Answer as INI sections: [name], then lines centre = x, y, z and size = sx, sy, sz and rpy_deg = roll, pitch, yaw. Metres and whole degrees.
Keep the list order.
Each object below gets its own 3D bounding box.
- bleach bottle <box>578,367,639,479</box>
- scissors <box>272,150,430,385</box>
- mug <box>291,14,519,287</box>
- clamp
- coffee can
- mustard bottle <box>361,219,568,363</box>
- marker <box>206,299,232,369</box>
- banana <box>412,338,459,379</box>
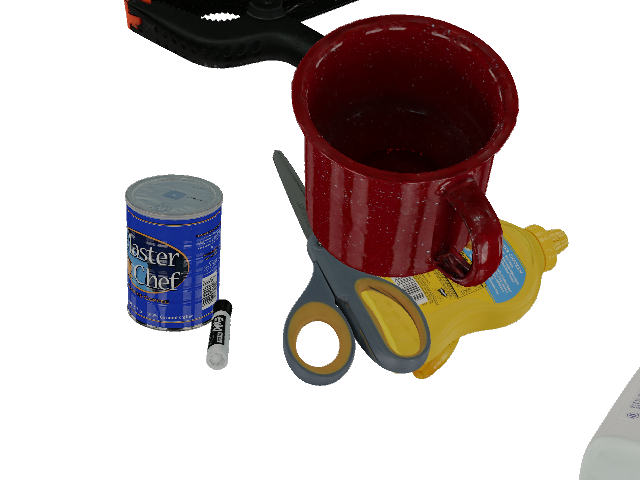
[bleach bottle]
centre = 0.246, 0.097, 0.651
size = 0.103, 0.068, 0.250
rpy_deg = 18, 29, 29
[scissors]
centre = -0.011, 0.018, 0.677
size = 0.096, 0.016, 0.202
rpy_deg = -28, 53, -21
[mug]
centre = 0.040, -0.029, 0.462
size = 0.093, 0.117, 0.081
rpy_deg = -27, -30, -18
[clamp]
centre = -0.031, -0.147, 0.741
size = 0.210, 0.164, 0.036
rpy_deg = -1, -42, -3
[coffee can]
centre = -0.159, 0.013, 1.155
size = 0.103, 0.140, 0.103
rpy_deg = 3, 27, -2
[mustard bottle]
centre = 0.120, 0.031, 0.870
size = 0.191, 0.096, 0.058
rpy_deg = -22, -32, -18
[marker]
centre = -0.092, 0.084, 0.979
size = 0.020, 0.020, 0.121
rpy_deg = 0, 19, -3
[banana]
centre = 0.113, 0.068, 1.076
size = 0.070, 0.037, 0.198
rpy_deg = -30, 28, 12
